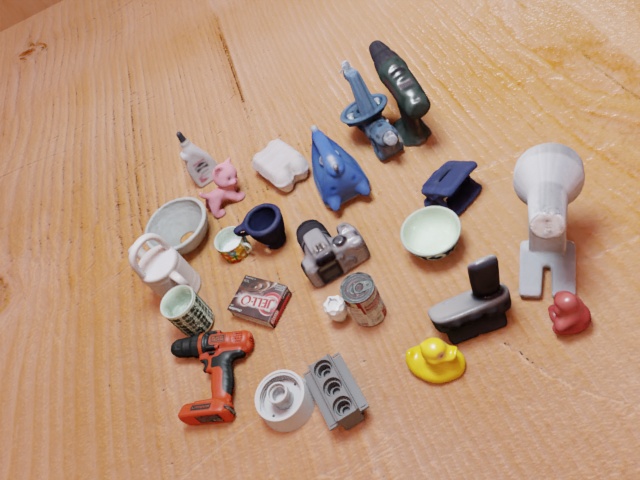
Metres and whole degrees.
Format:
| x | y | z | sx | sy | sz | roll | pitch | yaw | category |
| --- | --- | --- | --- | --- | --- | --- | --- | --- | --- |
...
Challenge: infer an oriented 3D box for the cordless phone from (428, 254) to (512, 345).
| x | y | z | sx | sy | sz | roll | pitch | yaw | category |
| --- | --- | --- | --- | --- | --- | --- | --- | --- | --- |
| 0.253 | 0.092 | 0.997 | 0.147 | 0.185 | 0.094 | -25 | 49 | 3 | cordless phone |

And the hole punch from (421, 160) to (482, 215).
| x | y | z | sx | sy | sz | roll | pitch | yaw | category |
| --- | --- | --- | --- | --- | --- | --- | --- | --- | --- |
| 0.272 | -0.120 | 1.211 | 0.100 | 0.091 | 0.109 | 31 | 71 | 37 | hole punch |

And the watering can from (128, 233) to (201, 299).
| x | y | z | sx | sy | sz | roll | pitch | yaw | category |
| --- | --- | --- | --- | --- | --- | --- | --- | --- | --- |
| -0.360 | 0.059 | 1.274 | 0.172 | 0.195 | 0.101 | 3 | 56 | 25 | watering can |

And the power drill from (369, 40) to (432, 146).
| x | y | z | sx | sy | sz | roll | pitch | yaw | category |
| --- | --- | --- | --- | --- | --- | --- | --- | --- | --- |
| 0.189 | -0.329 | 1.327 | 0.075 | 0.209 | 0.229 | -29 | 49 | 1 | power drill |

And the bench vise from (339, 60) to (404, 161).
| x | y | z | sx | sy | sz | roll | pitch | yaw | category |
| --- | --- | --- | --- | --- | --- | --- | --- | --- | --- |
| 0.122 | -0.307 | 1.331 | 0.121 | 0.220 | 0.206 | -45 | 51 | -13 | bench vise |

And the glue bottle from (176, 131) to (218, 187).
| x | y | z | sx | sy | sz | roll | pitch | yaw | category |
| --- | --- | --- | --- | --- | --- | --- | --- | --- | --- |
| -0.325 | -0.215 | 1.480 | 0.078 | 0.174 | 0.037 | -41 | 50 | -10 | glue bottle |

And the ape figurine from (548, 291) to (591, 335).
| x | y | z | sx | sy | sz | roll | pitch | yaw | category |
| --- | --- | --- | --- | --- | --- | --- | --- | --- | --- |
| 0.418 | 0.118 | 0.970 | 0.075 | 0.092 | 0.078 | 22 | 66 | 34 | ape figurine |

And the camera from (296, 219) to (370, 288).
| x | y | z | sx | sy | sz | roll | pitch | yaw | category |
| --- | --- | --- | --- | --- | --- | --- | --- | --- | --- |
| 0.011 | 0.004 | 1.221 | 0.143 | 0.101 | 0.136 | -31 | 49 | -2 | camera |

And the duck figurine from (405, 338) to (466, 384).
| x | y | z | sx | sy | sz | roll | pitch | yaw | category |
| --- | --- | --- | --- | --- | --- | --- | --- | --- | --- |
| 0.198 | 0.201 | 1.004 | 0.104 | 0.086 | 0.077 | 1 | 55 | 23 | duck figurine |

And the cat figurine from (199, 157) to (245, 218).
| x | y | z | sx | sy | sz | roll | pitch | yaw | category |
| --- | --- | --- | --- | --- | --- | --- | --- | --- | --- |
| -0.247 | -0.138 | 1.426 | 0.128 | 0.118 | 0.067 | -44 | 51 | -13 | cat figurine |

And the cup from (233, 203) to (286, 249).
| x | y | z | sx | sy | sz | roll | pitch | yaw | category |
| --- | --- | --- | --- | --- | --- | --- | --- | --- | --- |
| -0.128 | -0.017 | 1.299 | 0.117 | 0.095 | 0.091 | -21 | 50 | 7 | cup |

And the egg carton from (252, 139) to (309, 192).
| x | y | z | sx | sy | sz | roll | pitch | yaw | category |
| --- | --- | --- | --- | --- | --- | --- | --- | --- | --- |
| -0.098 | -0.187 | 1.432 | 0.107 | 0.070 | 0.149 | -43 | 51 | -11 | egg carton |

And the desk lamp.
| x | y | z | sx | sy | sz | roll | pitch | yaw | category |
| --- | --- | --- | --- | --- | --- | --- | --- | --- | --- |
| 0.404 | -0.033 | 1.009 | 0.117 | 0.214 | 0.203 | -1 | 55 | 22 | desk lamp |

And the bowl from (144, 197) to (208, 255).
| x | y | z | sx | sy | sz | roll | pitch | yaw | category |
| --- | --- | --- | --- | --- | --- | --- | --- | --- | --- |
| -0.339 | -0.021 | 1.404 | 0.167 | 0.075 | 0.167 | -11 | 51 | 15 | bowl |

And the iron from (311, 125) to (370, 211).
| x | y | z | sx | sy | sz | roll | pitch | yaw | category |
| --- | --- | --- | --- | --- | --- | --- | --- | --- | --- |
| 0.020 | -0.194 | 1.340 | 0.118 | 0.142 | 0.257 | -27 | 49 | 2 | iron |
